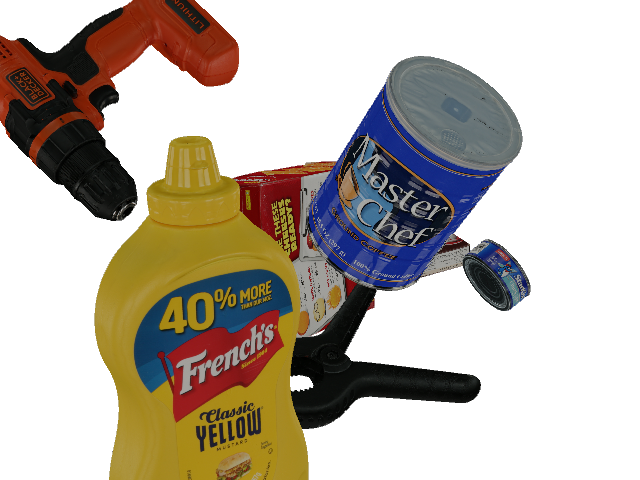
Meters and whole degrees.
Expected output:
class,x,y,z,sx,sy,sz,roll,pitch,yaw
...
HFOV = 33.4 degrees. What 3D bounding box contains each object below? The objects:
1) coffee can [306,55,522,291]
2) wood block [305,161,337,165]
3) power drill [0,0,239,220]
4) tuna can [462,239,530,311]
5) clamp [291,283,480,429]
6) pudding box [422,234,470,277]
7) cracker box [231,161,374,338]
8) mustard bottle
class,x,y,z,sx,sy,sz,roll,pitch,yaw
coffee can,0.064,-0.046,0.765,0.102,0.103,0.140,0,-39,-32
wood block,0.034,-0.025,1.403,0.090,0.090,0.206,-2,27,-6
power drill,-0.155,-0.119,0.829,0.187,0.184,0.057,-36,-15,-31
tuna can,0.211,0.043,1.286,0.033,0.086,0.086,-37,11,-15
clamp,0.019,0.112,0.895,0.209,0.036,0.165,-23,44,-32
pudding box,0.154,0.017,1.596,0.113,0.039,0.090,-17,26,-20
cracker box,-0.025,0.009,1.088,0.072,0.164,0.213,3,11,31
mustard bottle,-0.054,0.047,0.493,0.096,0.192,0.058,-12,21,-28
